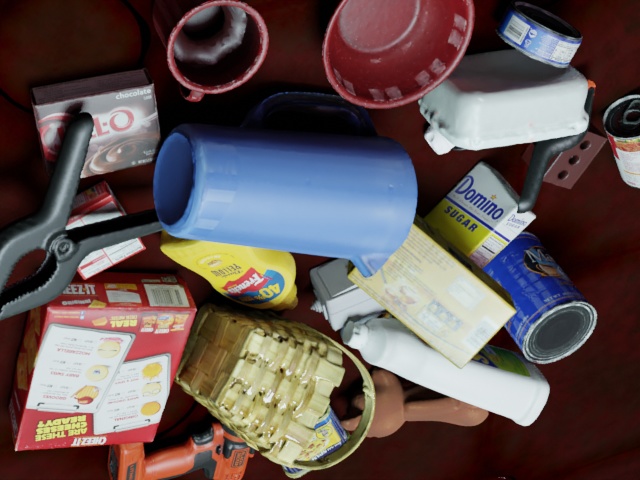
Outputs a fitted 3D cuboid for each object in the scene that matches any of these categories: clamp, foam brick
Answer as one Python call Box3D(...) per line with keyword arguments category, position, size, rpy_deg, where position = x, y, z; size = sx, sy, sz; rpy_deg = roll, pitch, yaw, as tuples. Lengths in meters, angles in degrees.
Box3D(category="clamp", position=(0.235, -0.124, 1.202), size=(0.171, 0.120, 0.039), rpy_deg=(-48, 167, -10))
Box3D(category="foam brick", position=(0.286, -0.108, 1.256), size=(0.052, 0.051, 0.078), rpy_deg=(13, 122, -35))
Box3D(category="clamp", position=(-0.240, 0.001, 1.009), size=(0.210, 0.036, 0.164), rpy_deg=(-50, 138, -4))

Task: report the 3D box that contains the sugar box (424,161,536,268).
Box3D(category="sugar box", position=(0.160, 0.000, 1.258), size=(0.048, 0.093, 0.176), rpy_deg=(26, 113, -42))

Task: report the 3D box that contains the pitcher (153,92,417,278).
Box3D(category="pitcher", position=(-0.036, -0.059, 1.056), size=(0.242, 0.149, 0.145), rpy_deg=(5, 122, -33))

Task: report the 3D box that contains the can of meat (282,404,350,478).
Box3D(category="can of meat", position=(-0.020, 0.257, 1.419), size=(0.102, 0.057, 0.084), rpy_deg=(-29, 133, -2))

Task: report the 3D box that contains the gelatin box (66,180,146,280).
Box3D(category="gelatin box", position=(-0.231, -0.009, 1.094), size=(0.073, 0.030, 0.089), rpy_deg=(-28, 137, -3))

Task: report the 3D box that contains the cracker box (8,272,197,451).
Box3D(category="cracker box", position=(-0.246, 0.134, 1.185), size=(0.163, 0.072, 0.214), rpy_deg=(2, 128, -27))

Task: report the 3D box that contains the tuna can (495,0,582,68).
Box3D(category="tuna can", position=(0.227, -0.215, 1.107), size=(0.086, 0.086, 0.034), rpy_deg=(8, 122, -32))

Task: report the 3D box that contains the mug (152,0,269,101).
Box3D(category="mug", position=(-0.106, -0.183, 0.967), size=(0.093, 0.081, 0.117), rpy_deg=(0, 128, -27))

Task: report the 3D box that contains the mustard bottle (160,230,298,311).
Box3D(category="mustard bottle", position=(-0.083, 0.028, 1.175), size=(0.096, 0.058, 0.191), rpy_deg=(-19, 142, 26))

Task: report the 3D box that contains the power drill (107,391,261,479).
Box3D(category="power drill", position=(-0.166, 0.252, 1.338), size=(0.187, 0.057, 0.185), rpy_deg=(-5, 130, -24))

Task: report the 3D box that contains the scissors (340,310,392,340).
Box3D(category="scissors", position=(0.099, 0.058, 1.333), size=(0.202, 0.016, 0.096), rpy_deg=(-40, 135, 9))

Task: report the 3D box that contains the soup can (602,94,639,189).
Box3D(category="soup can", position=(0.386, -0.117, 1.288), size=(0.068, 0.068, 0.102), rpy_deg=(-33, 136, 3))

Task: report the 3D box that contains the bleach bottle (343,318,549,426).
Box3D(category="bleach bottle", position=(0.145, 0.148, 1.275), size=(0.250, 0.103, 0.068), rpy_deg=(18, 108, -22))

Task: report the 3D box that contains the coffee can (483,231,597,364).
Box3D(category="coffee can", position=(0.266, 0.070, 1.340), size=(0.102, 0.140, 0.103), rpy_deg=(-14, 134, -16))

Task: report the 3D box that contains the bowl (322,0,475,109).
Box3D(category="bowl", position=(0.068, -0.211, 1.050), size=(0.162, 0.055, 0.162), rpy_deg=(-14, 134, -16))

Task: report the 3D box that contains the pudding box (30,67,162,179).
Box3D(category="pudding box", position=(-0.210, -0.109, 1.010), size=(0.113, 0.039, 0.090), rpy_deg=(-15, 134, -15))
